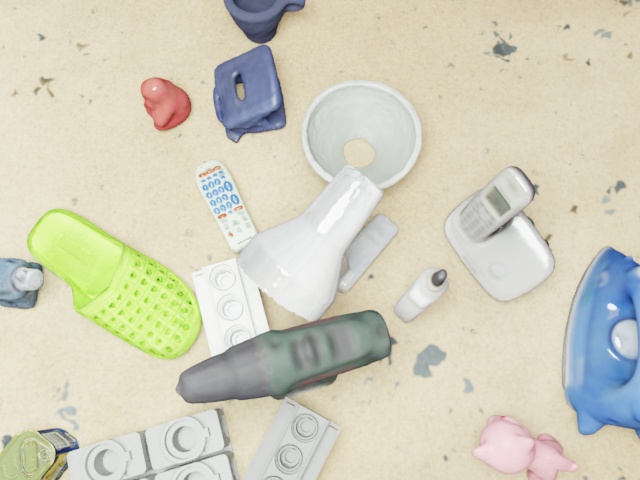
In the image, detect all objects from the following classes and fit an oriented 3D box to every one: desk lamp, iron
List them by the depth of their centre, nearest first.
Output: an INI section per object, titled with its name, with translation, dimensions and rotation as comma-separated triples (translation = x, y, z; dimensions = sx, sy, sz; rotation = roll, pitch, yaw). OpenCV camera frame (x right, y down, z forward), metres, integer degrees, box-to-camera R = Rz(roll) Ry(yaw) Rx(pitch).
[desk lamp]
translation = 0.006, 0.003, 0.703
dimensions = 0.118, 0.213, 0.203
rotation = 39, 79, 9
[iron]
translation = 0.385, 0.117, 0.711
dimensions = 0.118, 0.141, 0.258
rotation = 6, 76, 2

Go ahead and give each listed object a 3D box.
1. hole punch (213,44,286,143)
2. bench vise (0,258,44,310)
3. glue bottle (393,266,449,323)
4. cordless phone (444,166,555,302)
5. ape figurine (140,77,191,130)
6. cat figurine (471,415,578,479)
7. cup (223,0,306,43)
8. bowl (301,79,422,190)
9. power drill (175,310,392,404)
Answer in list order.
[hole punch]
translation = -0.104, -0.210, 0.820
dimensions = 0.101, 0.091, 0.108
rotation = -11, 76, -3
[bench vise]
translation = -0.456, 0.025, 0.693
dimensions = 0.207, 0.220, 0.121
rotation = -14, 76, -3
[glue bottle]
translation = 0.133, 0.060, 0.709
dimensions = 0.037, 0.173, 0.078
rotation = 43, 80, 10
[cordless phone]
translation = 0.239, -0.008, 0.721
dimensions = 0.094, 0.185, 0.147
rotation = -35, 78, -8
[ape figurine]
translation = -0.228, -0.202, 0.818
dimensions = 0.076, 0.092, 0.078
rotation = 2, 75, 1
[cat figurine]
translation = 0.243, 0.253, 0.688
dimensions = 0.127, 0.118, 0.067
rotation = 18, 76, 5
[cup]
translation = -0.079, -0.339, 0.852
dimensions = 0.117, 0.095, 0.092
rotation = 3, 75, 1
[bowl]
translation = 0.057, -0.136, 0.810
dimensions = 0.167, 0.075, 0.167
rotation = 0, 76, 0
[power drill]
translation = -0.034, 0.144, 0.669
dimensions = 0.229, 0.208, 0.075
rotation = -17, 76, -4
